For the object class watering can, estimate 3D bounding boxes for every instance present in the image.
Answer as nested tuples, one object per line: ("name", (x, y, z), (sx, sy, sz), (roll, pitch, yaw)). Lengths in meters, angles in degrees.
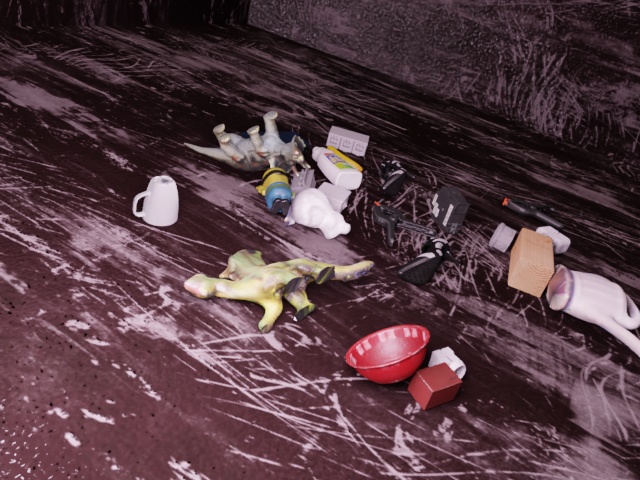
("watering can", (0.688, 0.169, 1.275), (0.225, 0.102, 0.354), (18, 29, 6))

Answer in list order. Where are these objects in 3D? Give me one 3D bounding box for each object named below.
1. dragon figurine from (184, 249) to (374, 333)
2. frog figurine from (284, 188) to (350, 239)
("dragon figurine", (-0.096, 0.066, 1.105), (0.245, 0.120, 0.413), (29, 30, 37))
("frog figurine", (0.004, -0.068, 1.354), (0.160, 0.122, 0.138), (15, 8, 23))
